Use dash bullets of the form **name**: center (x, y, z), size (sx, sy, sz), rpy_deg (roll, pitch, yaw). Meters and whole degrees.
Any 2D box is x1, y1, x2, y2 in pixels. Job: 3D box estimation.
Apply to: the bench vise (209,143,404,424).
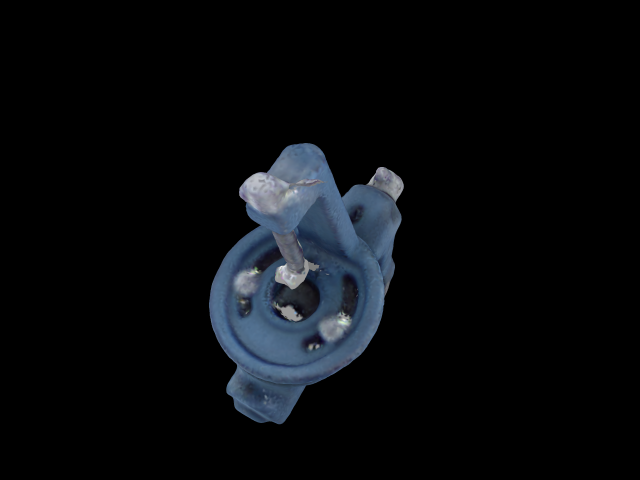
- **bench vise**: center (-0.008, -0.001, 0.402), size (0.121, 0.220, 0.207), rpy_deg (11, 50, 9)
